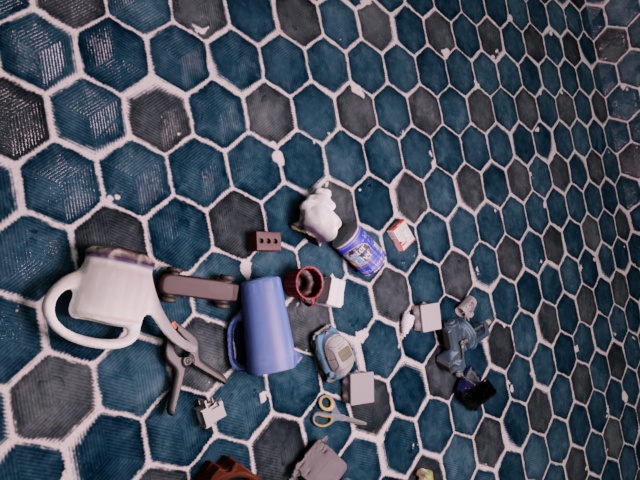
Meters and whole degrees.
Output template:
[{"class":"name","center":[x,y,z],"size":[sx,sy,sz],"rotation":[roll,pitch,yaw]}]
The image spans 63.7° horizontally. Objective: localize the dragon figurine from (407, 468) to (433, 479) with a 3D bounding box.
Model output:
[{"class":"dragon figurine","center":[0.232,0.845,1.539],"size":[0.415,0.120,0.244],"rotation":[-26,81,-37]}]

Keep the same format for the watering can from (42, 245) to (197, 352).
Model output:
[{"class":"watering can","center":[-0.427,0.137,1.165],"size":[0.346,0.103,0.227],"rotation":[17,73,-31]}]

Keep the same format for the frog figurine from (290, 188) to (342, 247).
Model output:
[{"class":"frog figurine","center":[0.005,-0.075,1.498],"size":[0.137,0.122,0.161],"rotation":[31,77,-7]}]
